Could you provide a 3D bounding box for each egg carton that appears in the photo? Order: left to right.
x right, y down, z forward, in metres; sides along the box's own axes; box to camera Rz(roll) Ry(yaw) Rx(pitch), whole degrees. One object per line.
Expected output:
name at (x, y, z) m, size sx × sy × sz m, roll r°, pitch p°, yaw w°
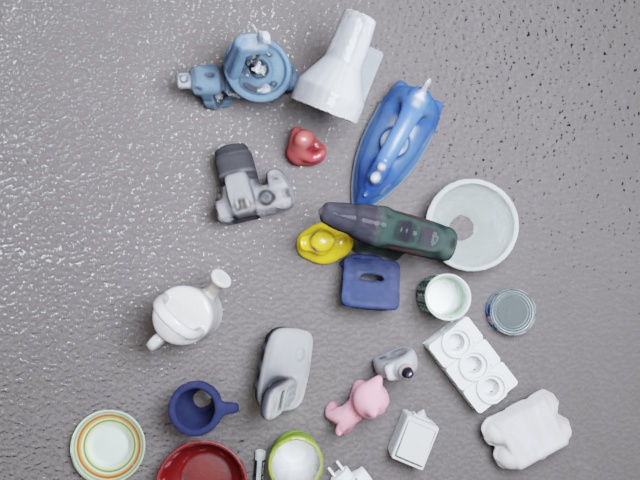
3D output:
egg carton at (0.369, 0.341, 1.026) m, size 0.150 × 0.069 × 0.107 m, roll -28°, pitch 87°, yaw -3°

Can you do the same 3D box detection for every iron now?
iron at (0.129, -0.166, 1.018) m, size 0.118 × 0.141 × 0.258 m, roll 28°, pitch 86°, yaw 1°

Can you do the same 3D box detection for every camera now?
camera at (-0.128, -0.107, 1.026) m, size 0.143 × 0.100 × 0.137 m, roll -15°, pitch 87°, yaw -2°

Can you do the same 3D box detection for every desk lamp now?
desk lamp at (0.037, -0.288, 0.987) m, size 0.118 × 0.213 × 0.203 m, roll 22°, pitch 86°, yaw 0°

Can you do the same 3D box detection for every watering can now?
watering can at (-0.224, 0.119, 0.961) m, size 0.101 × 0.194 × 0.173 m, roll 24°, pitch 86°, yaw 1°

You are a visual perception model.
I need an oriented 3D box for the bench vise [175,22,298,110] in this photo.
bench vise at (-0.140, -0.284, 0.979) m, size 0.207 × 0.219 × 0.121 m, roll -27°, pitch 87°, yaw -3°

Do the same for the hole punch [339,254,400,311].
hole punch at (0.088, 0.076, 1.025) m, size 0.108 × 0.091 × 0.101 m, roll 5°, pitch 86°, yaw -1°

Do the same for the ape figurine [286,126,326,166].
ape figurine at (-0.028, -0.173, 1.038) m, size 0.076 × 0.092 × 0.078 m, roll -26°, pitch 87°, yaw -3°

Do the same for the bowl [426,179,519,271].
bowl at (0.269, -0.025, 1.045) m, size 0.167 × 0.074 × 0.167 m, roll 0°, pitch 86°, yaw -2°

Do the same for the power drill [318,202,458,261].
power drill at (0.107, -0.011, 0.973) m, size 0.229 × 0.208 × 0.076 m, roll 12°, pitch 86°, yaw -1°

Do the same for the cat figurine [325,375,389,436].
cat figurine at (0.071, 0.292, 0.996) m, size 0.128 × 0.117 × 0.067 m, roll -42°, pitch 88°, yaw -4°

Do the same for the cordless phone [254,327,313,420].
cordless phone at (-0.063, 0.224, 0.963) m, size 0.094 × 0.185 × 0.148 m, roll 8°, pitch 86°, yaw -1°

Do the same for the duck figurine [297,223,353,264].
duck figurine at (0.009, 0.004, 1.030) m, size 0.104 × 0.086 × 0.077 m, roll -4°, pitch 86°, yaw -2°

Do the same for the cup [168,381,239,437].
cup at (-0.196, 0.286, 1.000) m, size 0.117 × 0.095 × 0.092 m, roll -1°, pitch 86°, yaw -2°

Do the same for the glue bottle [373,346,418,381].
glue bottle at (0.137, 0.216, 0.976) m, size 0.078 × 0.173 × 0.037 m, roll -19°, pitch 86°, yaw -3°
